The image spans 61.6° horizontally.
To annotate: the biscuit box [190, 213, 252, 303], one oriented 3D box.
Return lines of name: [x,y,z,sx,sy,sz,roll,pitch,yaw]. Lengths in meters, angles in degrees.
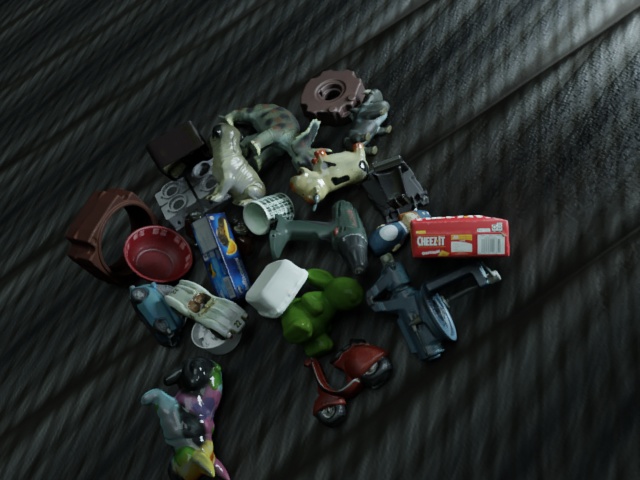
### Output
biscuit box: [-0.216,0.042,1.194,0.059,0.063,0.202,-25,83,32]

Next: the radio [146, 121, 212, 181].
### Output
radio: [-0.350,-0.221,1.369,0.131,0.229,0.073,-31,92,-5]

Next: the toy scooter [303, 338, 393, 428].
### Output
toy scooter: [0.041,0.251,1.026,0.184,0.075,0.135,-42,55,-4]

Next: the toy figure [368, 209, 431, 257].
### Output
toy figure: [0.174,-0.020,1.163,0.154,0.058,0.064,-33,93,-5]

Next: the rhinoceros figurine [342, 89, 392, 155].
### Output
rhinoceros figurine: [0.118,-0.295,1.349,0.112,0.073,0.190,10,64,36]

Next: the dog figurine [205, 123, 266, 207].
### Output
dog figurine: [-0.189,-0.176,1.300,0.121,0.172,0.190,16,95,61]

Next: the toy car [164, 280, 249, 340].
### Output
toy car: [-0.240,0.146,1.133,0.202,0.056,0.073,21,55,28]

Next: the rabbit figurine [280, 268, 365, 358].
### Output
rabbit figurine: [0.016,0.133,1.086,0.170,0.121,0.159,-35,32,13]

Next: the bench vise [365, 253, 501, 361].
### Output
bench vise: [0.217,0.099,1.020,0.241,0.128,0.224,-30,60,20]

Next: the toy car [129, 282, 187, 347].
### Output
toy car: [-0.351,0.155,1.207,0.103,0.109,0.162,-36,62,-27]

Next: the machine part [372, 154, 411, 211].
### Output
machine part: [0.160,-0.129,1.176,0.084,0.039,0.139,-12,55,6]

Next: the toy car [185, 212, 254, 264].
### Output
toy car: [-0.241,-0.009,1.280,0.202,0.089,0.053,16,33,29]

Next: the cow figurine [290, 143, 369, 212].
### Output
cow figurine: [0.023,-0.145,1.257,0.195,0.085,0.127,-13,74,-14]

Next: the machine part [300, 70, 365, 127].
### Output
machine part: [0.033,-0.382,1.438,0.179,0.056,0.179,-10,55,14]

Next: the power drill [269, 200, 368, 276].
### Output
power drill: [-0.002,-0.003,1.151,0.207,0.085,0.232,-7,37,9]

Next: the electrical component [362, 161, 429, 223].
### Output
electrical component: [0.165,-0.114,1.223,0.115,0.058,0.134,-30,55,-3]

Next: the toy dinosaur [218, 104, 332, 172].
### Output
toy dinosaur: [-0.123,-0.289,1.403,0.192,0.131,0.405,-27,49,-14]

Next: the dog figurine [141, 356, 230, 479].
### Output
dog figurine: [-0.230,0.357,1.036,0.191,0.108,0.219,-40,59,-11]

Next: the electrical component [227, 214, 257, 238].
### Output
electrical component: [-0.196,-0.036,1.293,0.094,0.063,0.021,26,71,31]

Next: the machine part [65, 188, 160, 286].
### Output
machine part: [-0.489,-0.007,1.292,0.087,0.200,0.201,10,62,24]
